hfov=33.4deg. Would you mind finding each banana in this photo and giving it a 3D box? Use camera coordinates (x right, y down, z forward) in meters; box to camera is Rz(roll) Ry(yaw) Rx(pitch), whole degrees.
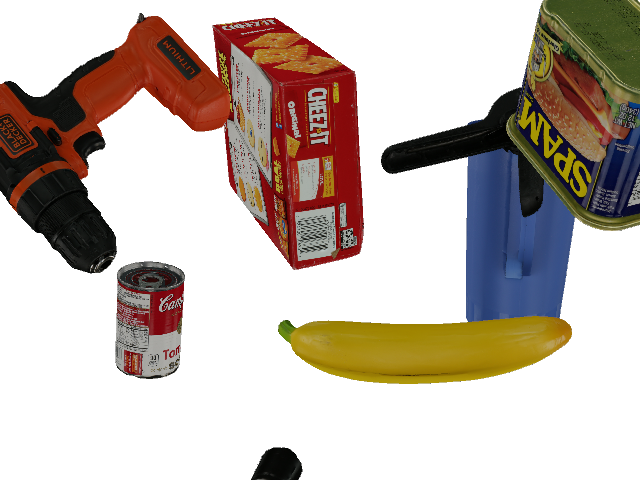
[{"bbox_3d":[0.065,0.066,0.693,0.198,0.037,0.069,1,27,7],"label":"banana"}]

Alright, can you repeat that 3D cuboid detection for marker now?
[{"bbox_3d":[-0.033,0.118,0.416,0.020,0.020,0.121,0,22,18],"label":"marker"}]

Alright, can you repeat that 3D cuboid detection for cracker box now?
[{"bbox_3d":[-0.031,-0.094,0.945,0.072,0.164,0.214,-11,26,-16],"label":"cracker box"}]

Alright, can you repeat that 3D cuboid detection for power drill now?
[{"bbox_3d":[-0.163,-0.082,0.819,0.187,0.184,0.057,-34,-16,-28],"label":"power drill"}]

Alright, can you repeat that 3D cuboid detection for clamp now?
[{"bbox_3d":[0.181,-0.091,0.943,0.209,0.036,0.165,-31,38,-26],"label":"clamp"}]

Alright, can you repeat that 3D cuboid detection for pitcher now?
[{"bbox_3d":[0.225,-0.014,1.210,0.149,0.243,0.145,-8,17,-33],"label":"pitcher"}]

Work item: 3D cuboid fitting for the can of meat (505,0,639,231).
[{"bbox_3d":[0.145,-0.070,0.547,0.057,0.084,0.102,-13,47,-17],"label":"can of meat"}]

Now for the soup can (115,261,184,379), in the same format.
[{"bbox_3d":[-0.175,0.081,1.088,0.068,0.102,0.068,5,21,-2],"label":"soup can"}]
